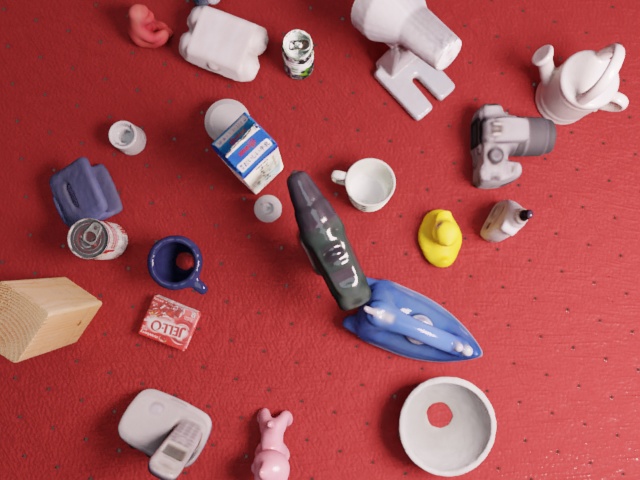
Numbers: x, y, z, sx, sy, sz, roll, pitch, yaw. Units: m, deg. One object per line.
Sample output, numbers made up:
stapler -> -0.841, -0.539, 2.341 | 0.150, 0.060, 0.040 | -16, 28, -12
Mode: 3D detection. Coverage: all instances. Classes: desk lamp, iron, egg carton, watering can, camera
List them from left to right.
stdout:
egg carton -> -0.172, -0.349, 1.020 | 0.150, 0.069, 0.107 | 19, 88, 0
desk lamp -> 0.150, -0.329, 0.952 | 0.118, 0.213, 0.203 | -43, 89, -2
iron -> 0.174, 0.154, 0.971 | 0.258, 0.141, 0.119 | 22, 88, 0
camera -> 0.341, -0.167, 1.005 | 0.137, 0.101, 0.143 | -1, 88, -1
watering can -> 0.439, -0.267, 0.964 | 0.173, 0.194, 0.101 | 6, 88, 0

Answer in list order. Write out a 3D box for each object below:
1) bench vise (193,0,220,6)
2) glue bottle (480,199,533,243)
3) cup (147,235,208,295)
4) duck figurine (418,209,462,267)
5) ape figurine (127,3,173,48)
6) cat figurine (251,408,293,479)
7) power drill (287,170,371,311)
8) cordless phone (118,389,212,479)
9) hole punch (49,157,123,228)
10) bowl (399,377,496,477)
bench vise -> -0.224, -0.507, 0.950 | 0.207, 0.219, 0.121 | 40, 88, 1
glue bottle -> 0.321, -0.035, 0.964 | 0.037, 0.173, 0.078 | 31, 88, 1
cup -> -0.232, 0.048, 0.992 | 0.118, 0.095, 0.092 | 44, 88, 1
duck figurine -> 0.217, -0.004, 1.005 | 0.077, 0.086, 0.105 | -2, 88, -1
ape figurine -> -0.309, -0.383, 1.008 | 0.076, 0.092, 0.078 | -21, 88, -1
cat figurine -> -0.083, 0.363, 0.971 | 0.067, 0.117, 0.128 | 1, 88, 0
power drill -> 0.009, 0.003, 0.940 | 0.075, 0.208, 0.230 | -27, 88, -1
cordless phone -> -0.265, 0.323, 0.936 | 0.147, 0.185, 0.094 | 23, 88, 0
hole punch -> -0.414, -0.077, 0.996 | 0.101, 0.091, 0.109 | -25, 88, -1
bowl -> 0.215, 0.317, 0.999 | 0.167, 0.074, 0.167 | 0, 88, -1
